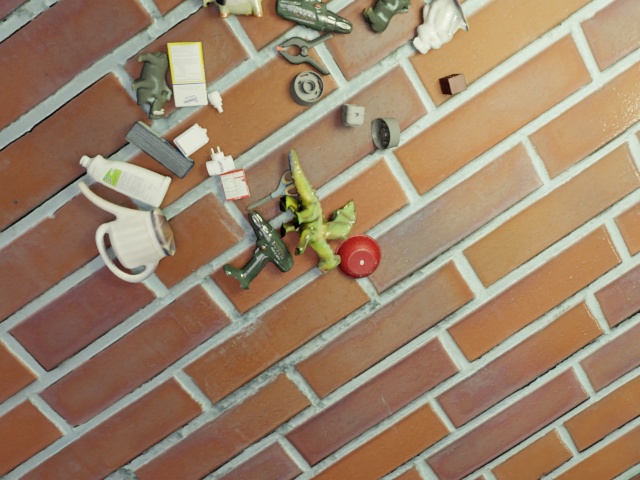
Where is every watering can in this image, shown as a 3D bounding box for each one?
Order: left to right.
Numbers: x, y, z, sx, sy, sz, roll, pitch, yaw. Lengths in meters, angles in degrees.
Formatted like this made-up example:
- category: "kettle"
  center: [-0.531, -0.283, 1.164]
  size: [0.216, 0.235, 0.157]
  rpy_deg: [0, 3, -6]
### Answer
- category: "watering can"
  center: [-0.571, -0.036, 1.550]
  size: [0.224, 0.105, 0.343]
  rpy_deg: [-18, 108, -4]

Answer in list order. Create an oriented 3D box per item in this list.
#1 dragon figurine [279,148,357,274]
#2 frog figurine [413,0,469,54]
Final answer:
- category: "dragon figurine"
  center: [0.005, -0.082, 1.635]
  size: [0.243, 0.123, 0.406]
  rpy_deg: [-4, 103, -29]
- category: "frog figurine"
  center: [0.338, -0.631, 1.506]
  size: [0.159, 0.122, 0.139]
  rpy_deg: [-27, 76, 10]
